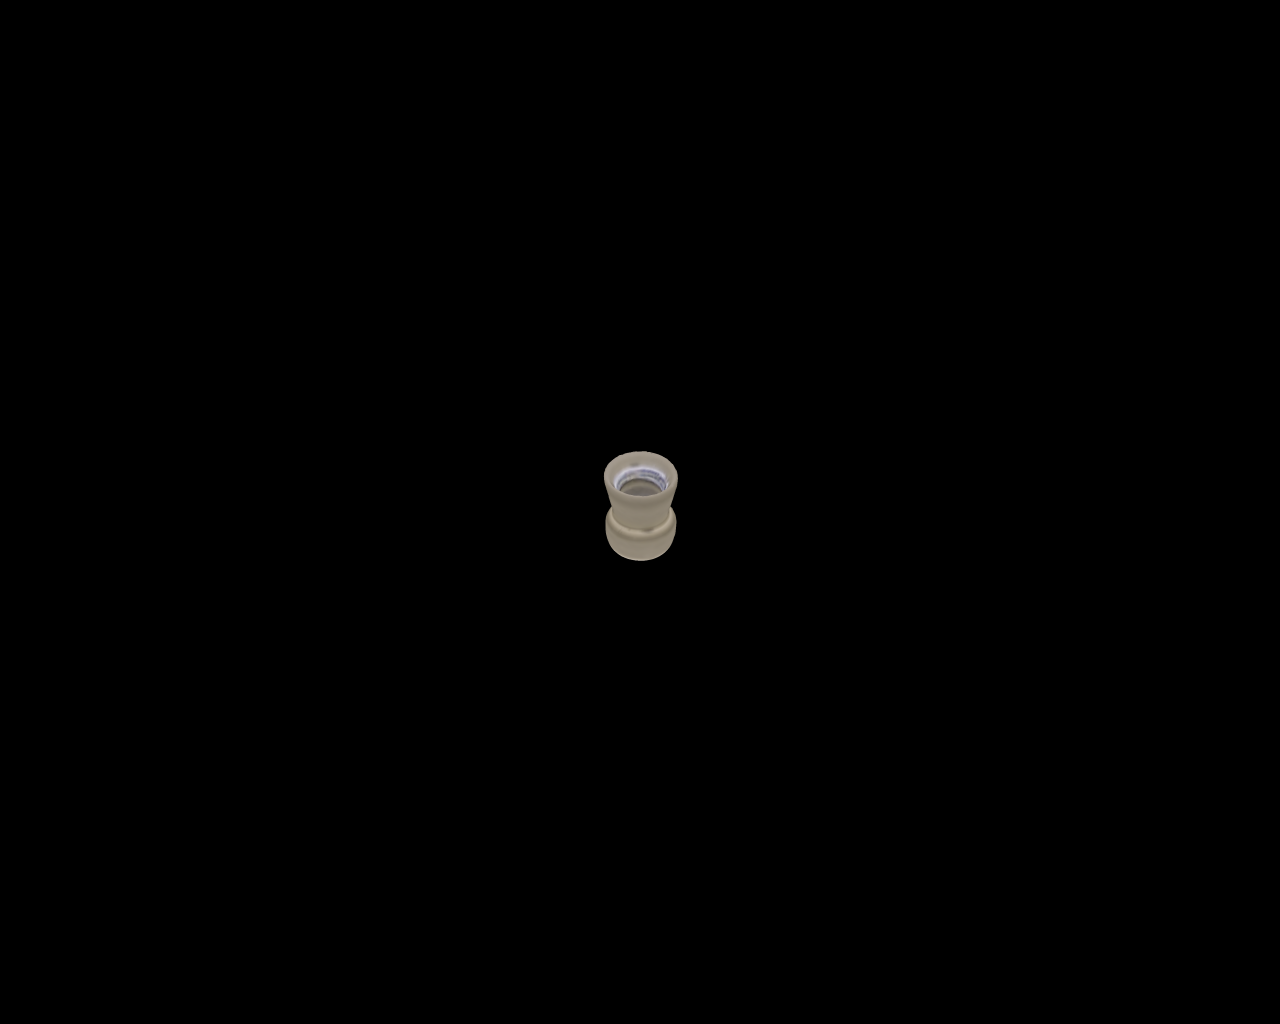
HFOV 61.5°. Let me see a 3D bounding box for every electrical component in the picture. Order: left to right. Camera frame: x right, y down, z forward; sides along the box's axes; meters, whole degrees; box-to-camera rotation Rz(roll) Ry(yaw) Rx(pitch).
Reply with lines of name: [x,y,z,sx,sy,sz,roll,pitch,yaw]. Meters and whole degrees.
electrical component: [0.001,-0.003,0.650,0.045,0.055,0.045,0,42,0]
